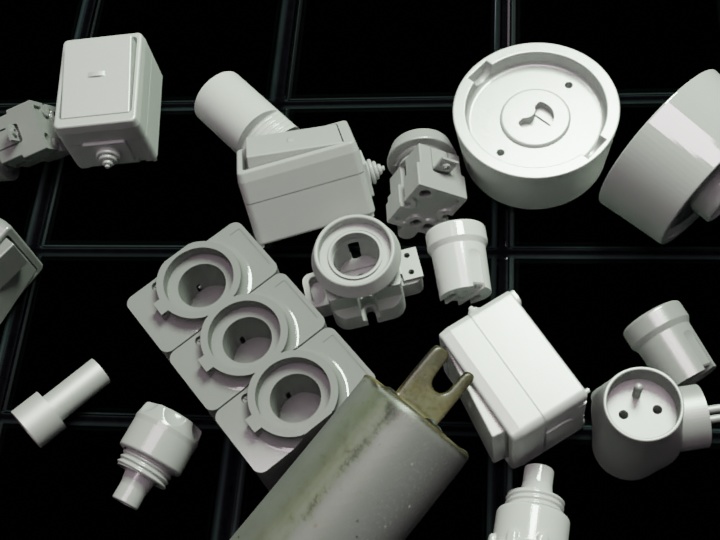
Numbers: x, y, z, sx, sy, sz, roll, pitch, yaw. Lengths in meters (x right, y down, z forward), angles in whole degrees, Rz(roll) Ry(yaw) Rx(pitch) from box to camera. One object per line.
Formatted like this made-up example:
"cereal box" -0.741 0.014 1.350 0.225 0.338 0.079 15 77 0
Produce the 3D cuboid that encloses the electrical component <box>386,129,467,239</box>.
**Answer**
"electrical component" 0.043 -0.062 0.726 0.048 0.066 0.055 15 51 -23

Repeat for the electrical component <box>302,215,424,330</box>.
"electrical component" 0.000 0.000 0.698 0.078 0.057 0.058 -14 62 1

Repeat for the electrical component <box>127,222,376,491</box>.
"electrical component" -0.066 0.053 0.677 0.089 0.061 0.150 -37 64 -12

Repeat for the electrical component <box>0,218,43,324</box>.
"electrical component" -0.270 0.010 0.728 0.061 0.061 0.096 28 70 20

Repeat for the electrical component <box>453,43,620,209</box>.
"electrical component" 0.118 -0.092 0.727 0.108 0.060 0.108 -3 62 6

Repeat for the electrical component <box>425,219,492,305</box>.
"electrical component" 0.066 -0.005 0.702 0.040 0.040 0.046 -9 68 4

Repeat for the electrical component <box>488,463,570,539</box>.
"electrical component" 0.100 0.143 0.619 0.048 0.048 0.062 7 57 11

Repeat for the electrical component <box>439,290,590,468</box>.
"electrical component" 0.085 0.064 0.651 0.061 0.061 0.096 -30 63 -8

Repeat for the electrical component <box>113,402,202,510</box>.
"electrical component" -0.129 0.116 0.664 0.043 0.043 0.062 22 69 18

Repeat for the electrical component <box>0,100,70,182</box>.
"electrical component" -0.248 -0.093 0.783 0.055 0.066 0.048 -21 88 10

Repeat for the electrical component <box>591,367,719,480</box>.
"electrical component" 0.176 0.086 0.617 0.079 0.077 0.044 -9 63 3

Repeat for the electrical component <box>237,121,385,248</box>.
"electrical component" -0.032 -0.064 0.720 0.096 0.061 0.061 -16 22 0

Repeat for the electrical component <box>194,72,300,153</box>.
"electrical component" -0.077 -0.102 0.769 0.043 0.043 0.081 -41 65 -13

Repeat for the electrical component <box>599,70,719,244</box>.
"electrical component" 0.210 -0.064 0.677 0.108 0.108 0.060 -41 71 -13

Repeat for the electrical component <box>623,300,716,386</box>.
"electrical component" 0.190 0.048 0.657 0.040 0.040 0.046 -26 68 -6

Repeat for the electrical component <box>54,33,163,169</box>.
"electrical component" -0.184 -0.120 0.784 0.062 0.061 0.096 -5 62 5
